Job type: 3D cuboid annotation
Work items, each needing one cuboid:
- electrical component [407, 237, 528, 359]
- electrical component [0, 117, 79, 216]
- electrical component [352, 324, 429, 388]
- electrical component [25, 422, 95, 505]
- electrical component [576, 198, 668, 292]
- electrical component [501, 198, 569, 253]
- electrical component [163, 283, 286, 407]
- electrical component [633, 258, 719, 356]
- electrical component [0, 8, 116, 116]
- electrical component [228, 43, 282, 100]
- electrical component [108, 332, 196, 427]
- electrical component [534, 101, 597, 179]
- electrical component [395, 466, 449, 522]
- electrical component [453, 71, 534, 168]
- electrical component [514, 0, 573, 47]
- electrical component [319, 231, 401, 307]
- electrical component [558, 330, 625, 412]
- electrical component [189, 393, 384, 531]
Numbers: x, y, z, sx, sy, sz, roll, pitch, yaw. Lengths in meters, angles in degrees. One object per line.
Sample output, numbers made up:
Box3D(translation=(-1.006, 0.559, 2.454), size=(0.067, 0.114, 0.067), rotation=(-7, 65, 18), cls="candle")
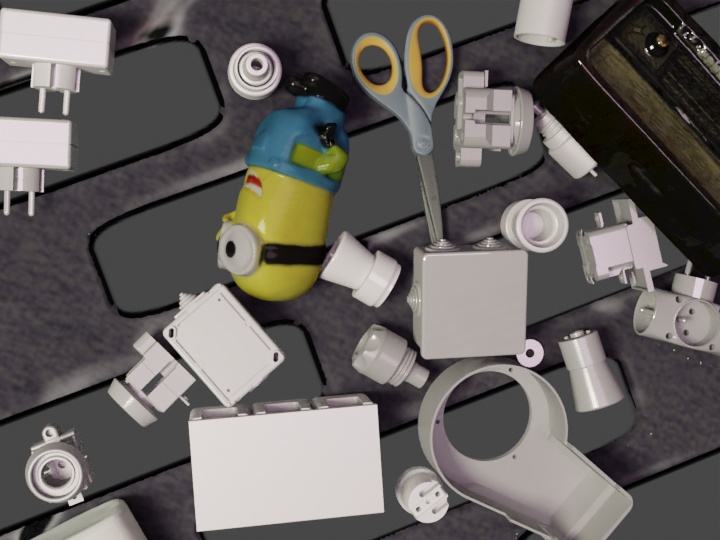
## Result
Box3D(translation=(0.089, 0.024, 0.895), size=(0.100, 0.048, 0.099), rotation=(-2, 102, -10), cls="electrical component")
Box3D(translation=(-0.268, -0.080, 0.847), size=(0.083, 0.047, 0.075), rotation=(2, 92, -8), cls="electrical component")
Box3D(translation=(0.028, 0.076, 0.897), size=(0.062, 0.043, 0.043), rotation=(30, 88, -9), cls="electrical component")
Box3D(translation=(-0.239, 0.158, 0.858), size=(0.048, 0.055, 0.066), rotation=(-21, 95, -6), cls="electrical component")
Box3D(translation=(0.221, -0.019, 0.921), size=(0.064, 0.042, 0.081), rotation=(-14, 94, -4), cls="electrical component")
Box3D(translation=(0.145, -0.038, 0.902), size=(0.045, 0.055, 0.045), rotation=(0, 93, -8), cls="electrical component")
Box3D(translation=(-0.113, 0.056, 0.871), size=(0.062, 0.061, 0.096), rotation=(-41, 89, -4), cls="electrical component")
Box3D(translation=(0.286, 0.027, 0.930), size=(0.077, 0.044, 0.079), rotation=(15, 91, -8), cls="electrical component")
Box3D(translation=(-0.239, -0.160, 0.847), size=(0.083, 0.047, 0.075), rotation=(4, 92, -8), cls="electrical component")
Box3D(translation=(-0.084, -0.160, 0.861), size=(0.043, 0.062, 0.043), rotation=(0, 93, -8), cls="electrical component")
Box3D(translation=(-0.169, 0.093, 0.870), size=(0.066, 0.048, 0.055), rotation=(46, 79, -8), cls="electrical component")
Box3D(translation=(0.174, -0.112, 0.910), size=(0.078, 0.040, 0.040), rotation=(42, 87, -8), cls="electrical component")
Box3D(translation=(0.053, 0.189, 0.904), size=(0.040, 0.046, 0.040), rotation=(0, 93, -8), cls="electrical component")
Box3D(translation=(0.111, -0.124, 0.893), size=(0.057, 0.058, 0.078), rotation=(2, 93, -5), cls="electrical component")
Box3D(translation=(0.158, -0.232, 0.901), size=(0.043, 0.043, 0.081), rotation=(10, 91, -8), cls="electrical component")
Box3D(translation=(0.000, 0.000, 0.889), size=(0.055, 0.045, 0.045), rotation=(30, 88, -8), cls="electrical component")
Box3D(translation=(0.196, 0.084, 0.923), size=(0.044, 0.044, 0.065), rotation=(-18, 90, -7), cls="electrical component")
Box3D(translation=(-0.061, 0.154, 0.879), size=(0.150, 0.062, 0.089), rotation=(-4, 93, -8), cls="electrical component")
